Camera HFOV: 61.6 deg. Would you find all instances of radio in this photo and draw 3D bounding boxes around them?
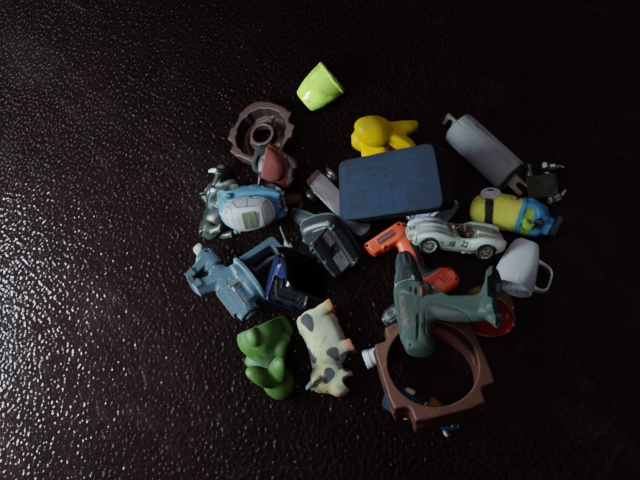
[{"bbox_3d":[0.150,-0.113,1.102,0.230,0.073,0.131,-7,86,32],"label":"radio"}]

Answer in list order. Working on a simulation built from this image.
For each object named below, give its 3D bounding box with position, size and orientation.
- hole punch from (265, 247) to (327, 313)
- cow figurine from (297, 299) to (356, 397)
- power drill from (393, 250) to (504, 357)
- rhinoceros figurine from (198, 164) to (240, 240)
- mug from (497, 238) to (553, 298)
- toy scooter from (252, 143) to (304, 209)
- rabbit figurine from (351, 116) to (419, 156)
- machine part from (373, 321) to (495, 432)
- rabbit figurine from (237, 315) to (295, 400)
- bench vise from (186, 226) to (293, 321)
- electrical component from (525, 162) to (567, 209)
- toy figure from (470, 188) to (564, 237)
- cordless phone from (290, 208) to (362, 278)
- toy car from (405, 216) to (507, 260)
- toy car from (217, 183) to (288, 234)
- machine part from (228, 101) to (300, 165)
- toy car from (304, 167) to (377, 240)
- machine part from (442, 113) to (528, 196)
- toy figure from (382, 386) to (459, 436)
[{"bbox_3d":[-0.056,0.091,1.185,0.092,0.142,0.116,-43,37,37],"label":"hole punch"},{"bbox_3d":[0.011,0.239,1.144,0.127,0.085,0.195,-26,72,2],"label":"cow figurine"},{"bbox_3d":[0.237,0.102,1.022,0.207,0.085,0.232,-8,54,24],"label":"power drill"},{"bbox_3d":[-0.246,-0.091,1.322,0.112,0.073,0.190,6,78,29],"label":"rhinoceros figurine"},{"bbox_3d":[0.412,0.055,1.080,0.110,0.080,0.107,15,72,25],"label":"mug"},{"bbox_3d":[-0.096,-0.133,1.264,0.135,0.075,0.183,14,119,3],"label":"toy scooter"},{"bbox_3d":[0.135,-0.213,1.185,0.163,0.173,0.122,0,71,21],"label":"rabbit figurine"},{"bbox_3d":[0.217,0.254,1.044,0.201,0.087,0.201,-15,53,-1],"label":"machine part"},{"bbox_3d":[-0.098,0.260,1.149,0.121,0.159,0.170,-24,85,-1],"label":"rabbit figurine"},{"bbox_3d":[-0.176,0.062,1.236,0.240,0.128,0.224,-36,57,-17],"label":"bench vise"},{"bbox_3d":[0.472,-0.116,1.126,0.078,0.045,0.102,1,76,15],"label":"electrical component"},{"bbox_3d":[0.402,-0.050,1.111,0.180,0.082,0.089,22,80,18],"label":"toy figure"},{"bbox_3d":[-0.002,-0.003,1.215,0.089,0.146,0.184,-42,30,-13],"label":"cordless phone"},{"bbox_3d":[0.270,-0.007,1.074,0.202,0.056,0.074,7,33,-7],"label":"toy car"},{"bbox_3d":[-0.156,-0.063,1.209,0.162,0.109,0.103,-4,32,6],"label":"toy car"},{"bbox_3d":[-0.139,-0.258,1.340,0.179,0.056,0.179,-5,73,16],"label":"machine part"},{"bbox_3d":[0.049,-0.081,1.238,0.089,0.053,0.202,-47,71,11],"label":"toy car"},{"bbox_3d":[0.356,-0.191,1.164,0.079,0.079,0.243,-40,68,3],"label":"machine part"},{"bbox_3d":[0.203,0.336,1.075,0.155,0.064,0.058,17,43,15],"label":"toy figure"}]
